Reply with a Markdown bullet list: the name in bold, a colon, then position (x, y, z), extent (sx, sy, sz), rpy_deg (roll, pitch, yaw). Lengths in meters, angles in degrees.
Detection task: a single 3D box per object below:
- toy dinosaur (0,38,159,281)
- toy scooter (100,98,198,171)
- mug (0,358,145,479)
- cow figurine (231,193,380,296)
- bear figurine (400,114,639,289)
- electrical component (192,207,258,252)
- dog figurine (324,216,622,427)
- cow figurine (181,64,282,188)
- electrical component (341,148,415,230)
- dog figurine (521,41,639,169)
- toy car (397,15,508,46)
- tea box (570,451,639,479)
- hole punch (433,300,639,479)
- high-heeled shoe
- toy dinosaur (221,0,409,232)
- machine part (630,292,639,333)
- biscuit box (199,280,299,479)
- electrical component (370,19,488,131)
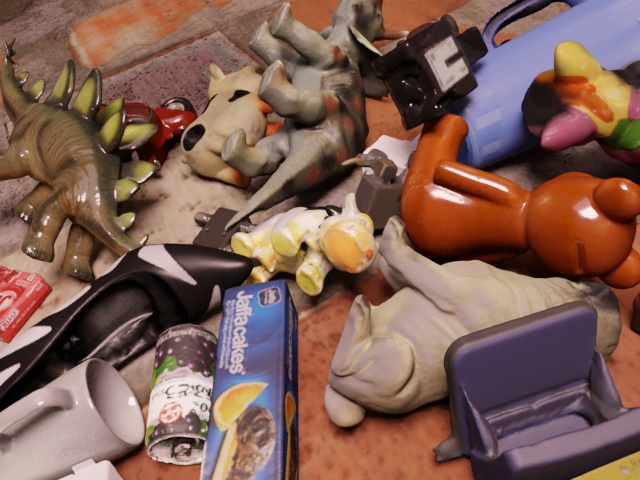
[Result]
- **toy dinosaur**: position (-0.309, -0.108, 0.640), extent (0.472, 0.105, 0.198), rpy_deg (38, 82, 26)
- **toy scooter**: position (-0.257, -0.132, 0.722), extent (0.184, 0.075, 0.135), rpy_deg (-9, 48, 1)
- **mug**: position (-0.211, 0.153, 0.420), extent (0.107, 0.109, 0.081), rpy_deg (-33, 65, -3)
- **cow figurine**: position (0.000, 0.000, 0.498), extent (0.167, 0.068, 0.098), rpy_deg (-6, 24, 46)
- **bear figurine**: position (0.172, -0.035, 0.460), extent (0.196, 0.120, 0.132), rpy_deg (1, 47, 37)
- **electrical component**: position (-0.109, -0.006, 0.596), extent (0.094, 0.021, 0.063), rpy_deg (15, 53, 26)
- **dog figurine**: position (0.116, 0.087, 0.408), extent (0.191, 0.121, 0.172), rpy_deg (23, 89, 11)
- **cow figurine**: position (-0.118, -0.161, 0.707), extent (0.127, 0.085, 0.195), rpy_deg (12, 52, 17)
- **electrical component**: position (0.055, -0.045, 0.544), extent (0.078, 0.102, 0.045), rpy_deg (-12, 42, -33)
- **dog figurine**: position (0.289, -0.111, 0.460), extent (0.219, 0.108, 0.192), rpy_deg (-1, 13, -27)
- **toy car**: position (0.184, -0.246, 0.725), extent (0.089, 0.053, 0.202), rpy_deg (-30, 43, -8)
- **tea box**: position (0.132, 0.187, 0.297), extent (0.170, 0.098, 0.068), rpy_deg (-22, 45, -4)
- **hole punch**: position (0.149, 0.117, 0.341), extent (0.142, 0.115, 0.092), rpy_deg (-19, 34, -6)
- **high-heeled shoe**: position (-0.181, 0.084, 0.477), extent (0.249, 0.086, 0.145), rpy_deg (-20, 28, 17)
- **toy dinosaur**: position (0.003, -0.151, 0.633), extent (0.131, 0.192, 0.405), rpy_deg (-29, 44, 54)
- **machine part**: position (0.356, 0.048, 0.378), extent (0.201, 0.087, 0.201), rpy_deg (-40, 51, -21)
- **biscuit box**: position (-0.050, 0.127, 0.426), extent (0.059, 0.062, 0.203), rpy_deg (-9, 46, 6)
- **electrical component**: position (0.108, -0.162, 0.501), extent (0.048, 0.074, 0.119), rpy_deg (-16, 24, 48)
